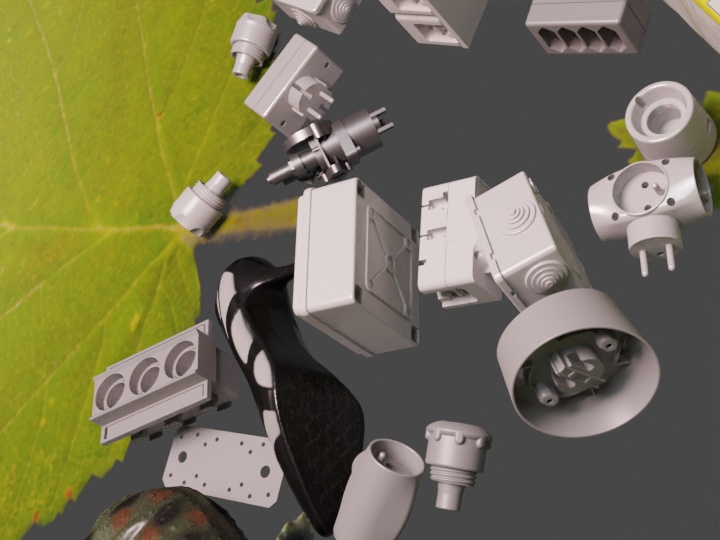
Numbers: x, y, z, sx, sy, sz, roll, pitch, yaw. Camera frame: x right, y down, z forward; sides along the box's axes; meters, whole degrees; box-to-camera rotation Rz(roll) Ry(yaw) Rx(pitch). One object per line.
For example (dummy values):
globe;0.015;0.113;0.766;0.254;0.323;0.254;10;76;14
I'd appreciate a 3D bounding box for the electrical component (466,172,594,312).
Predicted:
electrical component;0.125;-0.011;0.770;0.048;0.099;0.099;-30;42;16

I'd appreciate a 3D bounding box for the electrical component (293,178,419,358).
electrical component;0.000;0.000;0.851;0.056;0.109;0.108;-13;61;28

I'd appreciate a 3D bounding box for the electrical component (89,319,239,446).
electrical component;-0.171;0.105;0.949;0.121;0.063;0.078;-25;49;24

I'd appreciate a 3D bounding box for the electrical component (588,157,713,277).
electrical component;0.207;-0.033;0.759;0.077;0.044;0.079;-15;60;30

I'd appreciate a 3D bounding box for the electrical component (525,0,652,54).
electrical component;0.188;-0.217;0.861;0.083;0.047;0.075;9;74;38

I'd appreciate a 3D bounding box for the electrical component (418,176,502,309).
electrical component;0.083;-0.021;0.839;0.056;0.050;0.089;-11;62;32

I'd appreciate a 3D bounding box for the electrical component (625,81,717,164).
electrical component;0.224;-0.104;0.779;0.055;0.047;0.055;-16;60;29

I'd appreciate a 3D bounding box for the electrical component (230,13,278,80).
electrical component;-0.111;-0.223;1.083;0.043;0.043;0.062;9;75;38

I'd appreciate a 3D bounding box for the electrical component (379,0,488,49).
electrical component;0.050;-0.268;0.918;0.062;0.150;0.089;14;77;38

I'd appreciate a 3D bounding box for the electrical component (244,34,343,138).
electrical component;-0.052;-0.165;1.009;0.083;0.047;0.076;-52;49;3

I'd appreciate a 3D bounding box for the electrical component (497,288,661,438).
electrical component;0.145;0.063;0.726;0.099;0.099;0.064;-37;45;16

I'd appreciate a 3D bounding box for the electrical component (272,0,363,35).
electrical component;-0.036;-0.286;1.056;0.100;0.048;0.099;30;87;41

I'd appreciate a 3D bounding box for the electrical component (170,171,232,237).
electrical component;-0.149;-0.066;1.034;0.062;0.043;0.043;-50;49;3

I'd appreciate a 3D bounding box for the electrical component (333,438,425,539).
electrical component;0.013;0.159;0.800;0.079;0.043;0.077;-95;24;-66

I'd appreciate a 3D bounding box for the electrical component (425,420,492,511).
electrical component;0.068;0.141;0.775;0.048;0.048;0.062;3;79;37
